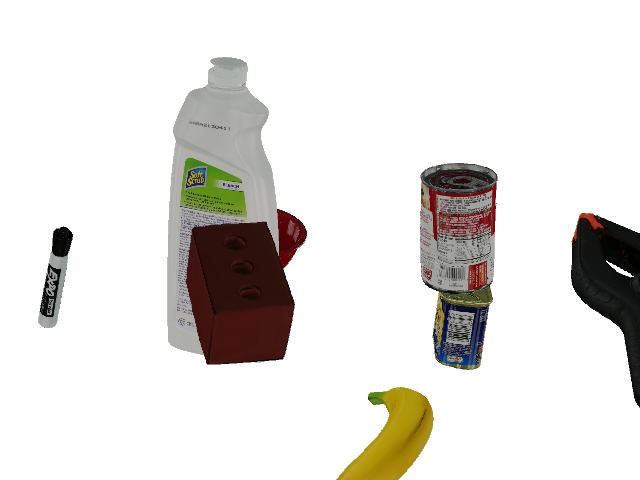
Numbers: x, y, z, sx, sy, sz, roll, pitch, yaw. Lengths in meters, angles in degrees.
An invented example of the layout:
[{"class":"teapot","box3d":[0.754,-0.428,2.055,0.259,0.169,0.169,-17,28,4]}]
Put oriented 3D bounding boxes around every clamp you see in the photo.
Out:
[{"class":"clamp","box3d":[0.235,0.043,0.725,0.120,0.039,0.171,-3,45,-19]}]

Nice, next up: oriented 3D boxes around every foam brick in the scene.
[{"class":"foam brick","box3d":[-0.054,0.034,0.689,0.053,0.051,0.078,-4,46,-19]}]

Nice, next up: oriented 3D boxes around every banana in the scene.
[{"class":"banana","box3d":[0.057,0.166,0.880,0.070,0.037,0.197,-29,7,20]}]

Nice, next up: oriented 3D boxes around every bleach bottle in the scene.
[{"class":"bleach bottle","box3d":[-0.075,-0.025,0.890,0.102,0.251,0.068,8,24,6]}]

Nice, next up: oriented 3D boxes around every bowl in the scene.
[{"class":"bowl","box3d":[-0.099,0.010,1.315,0.162,0.055,0.162,3,26,-2]}]

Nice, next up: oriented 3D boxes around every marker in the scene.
[{"class":"marker","box3d":[-0.259,0.036,1.045,0.020,0.121,0.020,13,35,-10]}]

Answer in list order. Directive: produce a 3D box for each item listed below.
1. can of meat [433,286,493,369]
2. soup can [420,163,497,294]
[{"class":"can of meat","box3d":[0.160,0.089,1.221,0.057,0.084,0.102,6,19,2]},{"class":"soup can","box3d":[0.124,-0.011,0.964,0.068,0.102,0.068,-2,24,1]}]
